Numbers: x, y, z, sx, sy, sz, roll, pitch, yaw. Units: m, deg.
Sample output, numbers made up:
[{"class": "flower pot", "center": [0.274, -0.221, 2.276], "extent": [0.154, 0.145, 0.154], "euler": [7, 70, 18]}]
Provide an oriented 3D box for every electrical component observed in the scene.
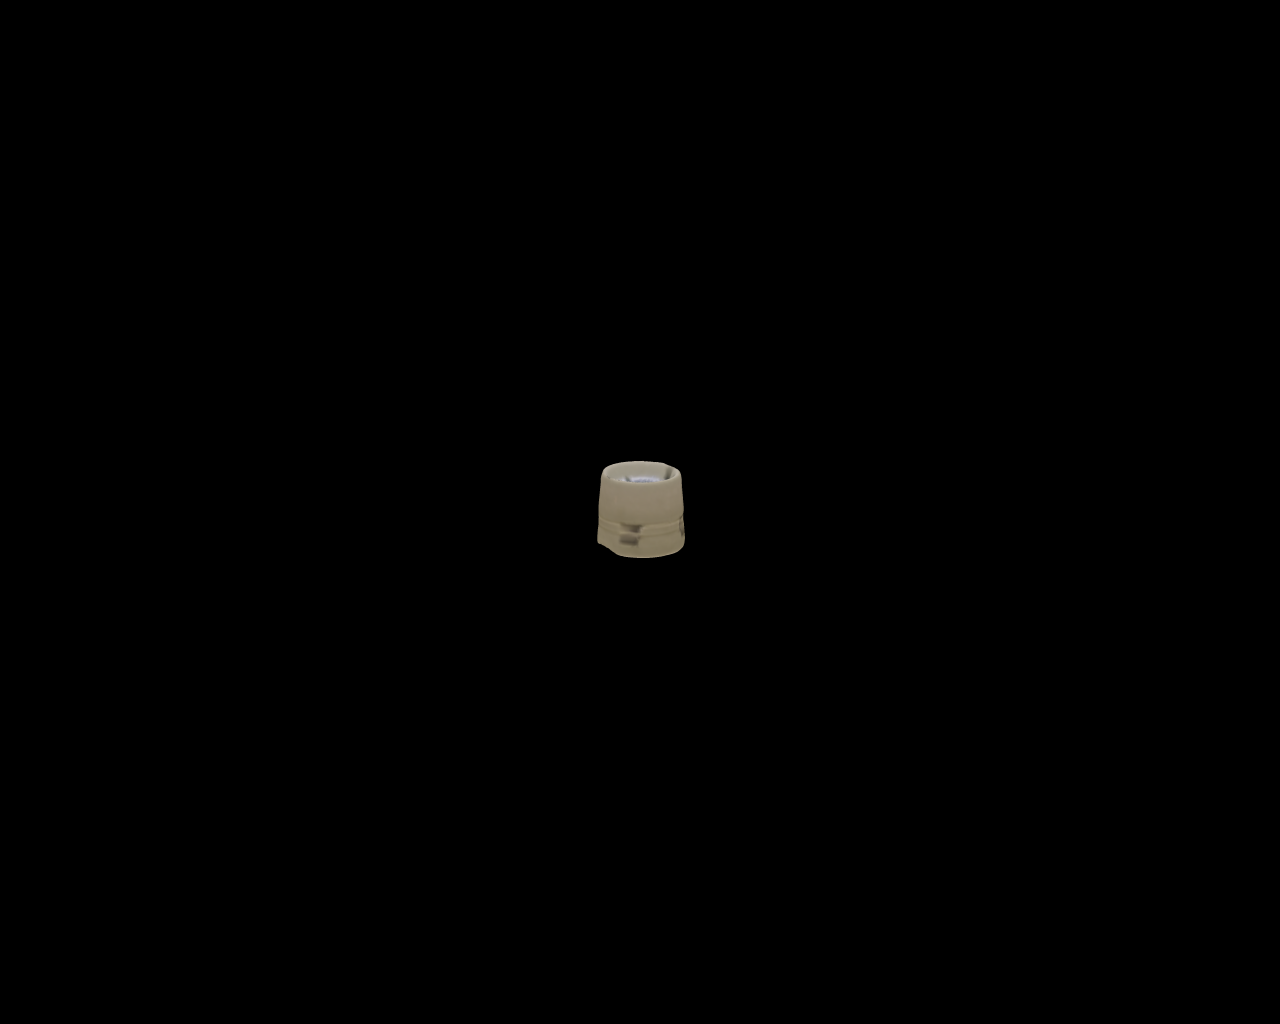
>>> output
[{"class": "electrical component", "center": [0.001, -0.003, 0.650], "extent": [0.055, 0.047, 0.055], "euler": [0, 19, 0]}]
